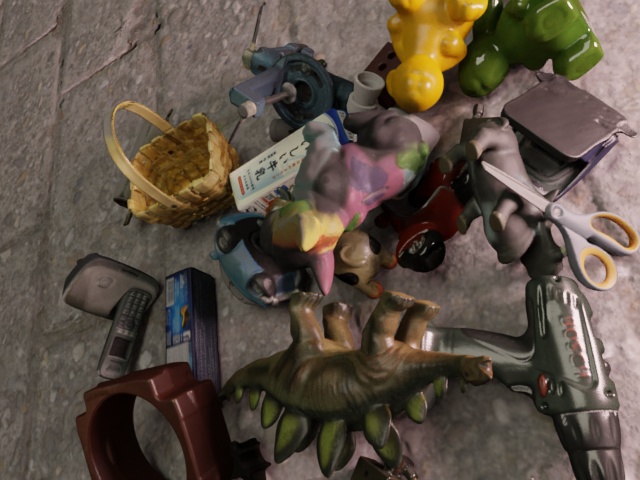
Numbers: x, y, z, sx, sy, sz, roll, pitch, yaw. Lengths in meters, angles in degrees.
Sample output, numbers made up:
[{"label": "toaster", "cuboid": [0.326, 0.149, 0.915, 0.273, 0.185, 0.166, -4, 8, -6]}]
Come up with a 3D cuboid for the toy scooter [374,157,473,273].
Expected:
[{"label": "toy scooter", "cuboid": [0.140, -0.046, 0.701, 0.184, 0.075, 0.135, -53, 31, -9]}]

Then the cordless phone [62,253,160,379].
[{"label": "cordless phone", "cuboid": [-0.357, 0.127, 0.882, 0.089, 0.146, 0.184, -8, 63, 37]}]

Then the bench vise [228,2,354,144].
[{"label": "bench vise", "cuboid": [-0.064, -0.243, 0.835, 0.224, 0.240, 0.128, 37, 133, 11]}]

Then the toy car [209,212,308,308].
[{"label": "toy car", "cuboid": [-0.096, 0.041, 0.798, 0.162, 0.109, 0.103, 55, 133, 21]}]

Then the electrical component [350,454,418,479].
[{"label": "electrical component", "cuboid": [0.071, 0.294, 0.617, 0.078, 0.045, 0.102, -6, 60, 60]}]

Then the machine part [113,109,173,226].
[{"label": "machine part", "cuboid": [-0.329, -0.139, 1.027, 0.079, 0.079, 0.243, 6, 73, 33]}]

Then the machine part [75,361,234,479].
[{"label": "machine part", "cuboid": [-0.222, 0.277, 0.731, 0.202, 0.087, 0.201, -18, 88, 29]}]

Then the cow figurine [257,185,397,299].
[{"label": "cow figurine", "cuboid": [-0.002, -0.002, 0.736, 0.195, 0.127, 0.085, 30, 84, 35]}]

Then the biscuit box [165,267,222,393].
[{"label": "biscuit box", "cuboid": [-0.198, 0.144, 0.832, 0.059, 0.062, 0.203, -22, 59, 23]}]

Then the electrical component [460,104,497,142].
[{"label": "electrical component", "cuboid": [0.224, -0.143, 0.723, 0.063, 0.021, 0.094, 2, 70, 32]}]

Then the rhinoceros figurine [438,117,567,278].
[{"label": "rhinoceros figurine", "cuboid": [0.214, -0.042, 0.612, 0.190, 0.112, 0.073, 66, 154, 2]}]

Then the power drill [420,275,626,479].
[{"label": "power drill", "cuboid": [0.201, 0.154, 0.575, 0.207, 0.086, 0.232, -8, 66, 33]}]

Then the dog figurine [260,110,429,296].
[{"label": "dog figurine", "cuboid": [0.031, -0.045, 0.624, 0.192, 0.108, 0.219, -6, 44, 18]}]

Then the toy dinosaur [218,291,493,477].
[{"label": "toy dinosaur", "cuboid": [0.000, 0.163, 0.631, 0.472, 0.105, 0.198, -14, 62, 51]}]

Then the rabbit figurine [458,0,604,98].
[{"label": "rabbit figurine", "cuboid": [0.251, -0.267, 0.708, 0.170, 0.121, 0.159, -29, 52, 36]}]

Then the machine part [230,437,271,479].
[{"label": "machine part", "cuboid": [-0.081, 0.323, 0.680, 0.039, 0.084, 0.139, -18, 70, 6]}]

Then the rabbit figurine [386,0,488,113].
[{"label": "rabbit figurine", "cuboid": [0.131, -0.242, 0.711, 0.122, 0.162, 0.173, 13, 73, -1]}]

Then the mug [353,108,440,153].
[{"label": "mug", "cuboid": [0.096, -0.123, 0.748, 0.109, 0.081, 0.107, 27, 92, -3]}]

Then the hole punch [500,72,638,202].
[{"label": "hole punch", "cuboid": [0.282, -0.122, 0.647, 0.116, 0.092, 0.142, -32, 58, -18]}]
